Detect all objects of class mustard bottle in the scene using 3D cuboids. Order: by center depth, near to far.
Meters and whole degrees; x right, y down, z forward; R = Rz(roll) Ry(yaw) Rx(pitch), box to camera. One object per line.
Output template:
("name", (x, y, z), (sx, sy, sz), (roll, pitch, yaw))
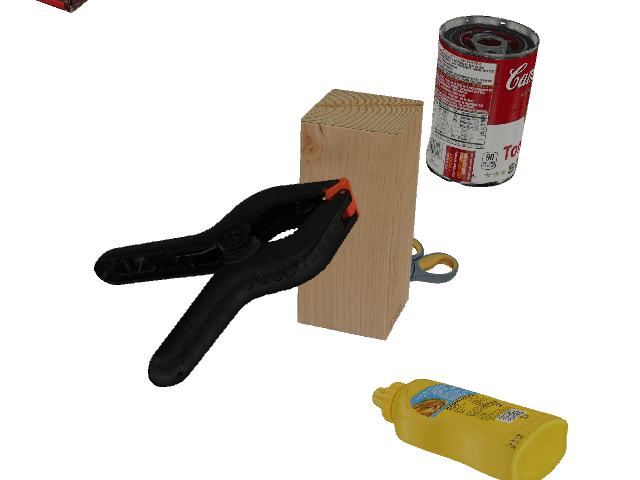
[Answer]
("mustard bottle", (0.128, 0.172, 1.009), (0.192, 0.058, 0.096), (13, 21, 40))

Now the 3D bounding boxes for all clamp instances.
("clamp", (-0.050, 0.019, 0.652), (0.171, 0.120, 0.039), (-25, -40, -1))

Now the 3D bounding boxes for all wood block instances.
("wood block", (0.035, -0.024, 0.987), (0.091, 0.206, 0.090), (10, 29, 17))

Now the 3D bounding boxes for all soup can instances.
("soup can", (0.111, -0.097, 0.748), (0.068, 0.102, 0.068), (3, 33, -2))

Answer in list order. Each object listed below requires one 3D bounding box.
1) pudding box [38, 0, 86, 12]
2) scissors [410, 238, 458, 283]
("pudding box", (-0.200, -0.221, 0.801), (0.090, 0.039, 0.113), (20, 38, 6))
("scissors", (0.084, 0.032, 1.265), (0.201, 0.016, 0.096), (-10, 40, -43))
